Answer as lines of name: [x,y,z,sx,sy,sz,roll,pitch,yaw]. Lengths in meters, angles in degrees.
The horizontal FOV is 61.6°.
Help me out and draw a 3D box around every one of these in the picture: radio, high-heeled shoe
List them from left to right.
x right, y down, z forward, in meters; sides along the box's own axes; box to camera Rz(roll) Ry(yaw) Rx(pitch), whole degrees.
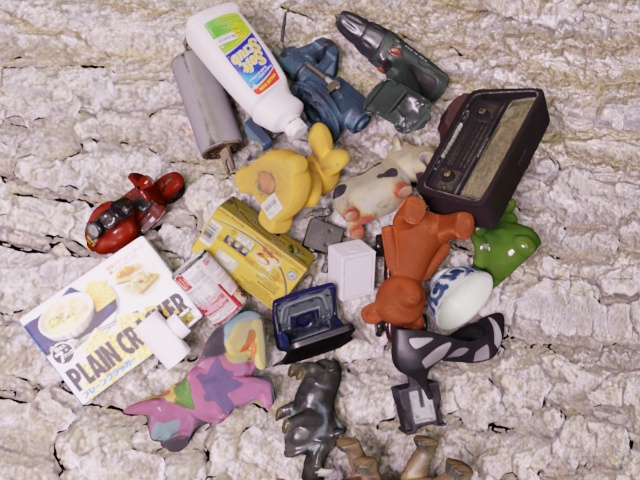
high-heeled shoe: [0.209,0.144,0.866,0.249,0.086,0.145,-36,111,-33]
radio: [0.261,-0.137,0.861,0.229,0.131,0.073,-57,135,-16]

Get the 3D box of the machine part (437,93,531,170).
machine part: [0.298,-0.183,0.977,0.179,0.056,0.179,1,80,-8]

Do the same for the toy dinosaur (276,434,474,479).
toy dinosaur: [0.153,0.412,0.829,0.471,0.105,0.198,11,99,-14]

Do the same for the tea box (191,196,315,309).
tea box: [-0.105,0.021,0.859,0.169,0.068,0.098,38,112,-3]

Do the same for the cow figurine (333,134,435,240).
cow figurine: [0.111,-0.099,0.915,0.195,0.085,0.127,-28,51,1]

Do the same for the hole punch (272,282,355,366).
hole punch: [-0.017,0.136,0.852,0.142,0.115,0.092,-18,65,-20]

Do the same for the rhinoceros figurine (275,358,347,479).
rhinoceros figurine: [-0.011,0.284,0.855,0.112,0.073,0.190,12,78,-18]

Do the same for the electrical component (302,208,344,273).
electrical component: [-0.001,-0.004,0.908,0.078,0.045,0.102,24,79,-4]

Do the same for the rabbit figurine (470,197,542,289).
rabbit figurine: [0.276,-0.017,0.914,0.121,0.159,0.170,-44,75,-3]

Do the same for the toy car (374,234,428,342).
toy car: [0.136,0.075,0.914,0.089,0.053,0.202,-2,85,1]

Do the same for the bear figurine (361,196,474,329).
bear figurine: [0.143,0.045,0.829,0.120,0.132,0.196,19,80,-9]

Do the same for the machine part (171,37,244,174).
machine part: [-0.188,-0.225,0.897,0.079,0.079,0.243,-20,85,-11]

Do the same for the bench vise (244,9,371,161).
bench vise: [-0.041,-0.232,0.902,0.240,0.129,0.223,-41,87,-16]

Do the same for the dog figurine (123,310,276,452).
dog figurine: [-0.182,0.213,0.819,0.219,0.108,0.191,-8,84,-7]

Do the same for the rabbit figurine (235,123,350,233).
rabbit figurine: [-0.027,-0.109,0.862,0.122,0.162,0.173,52,33,17]

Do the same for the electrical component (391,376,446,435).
electrical component: [0.159,0.255,0.893,0.075,0.048,0.119,-12,84,-11]

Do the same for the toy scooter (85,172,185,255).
toy scooter: [-0.289,-0.050,0.825,0.184,0.135,0.075,-40,90,-11]

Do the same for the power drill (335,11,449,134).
power drill: [0.116,-0.283,0.913,0.232,0.086,0.207,26,37,-18]
